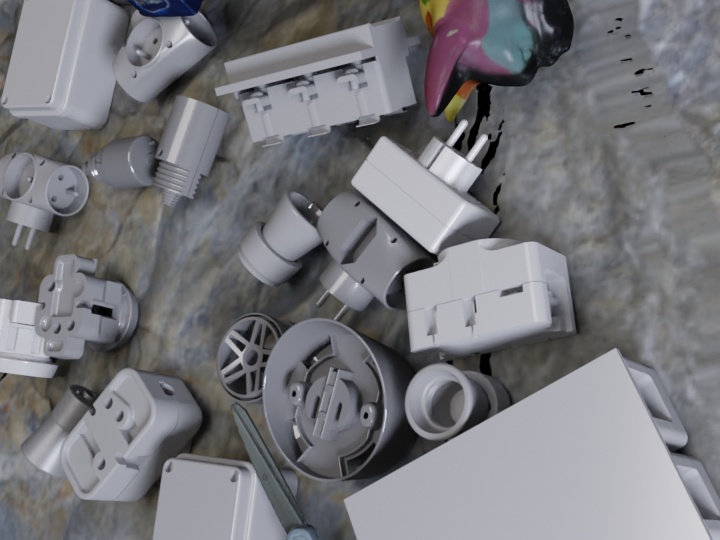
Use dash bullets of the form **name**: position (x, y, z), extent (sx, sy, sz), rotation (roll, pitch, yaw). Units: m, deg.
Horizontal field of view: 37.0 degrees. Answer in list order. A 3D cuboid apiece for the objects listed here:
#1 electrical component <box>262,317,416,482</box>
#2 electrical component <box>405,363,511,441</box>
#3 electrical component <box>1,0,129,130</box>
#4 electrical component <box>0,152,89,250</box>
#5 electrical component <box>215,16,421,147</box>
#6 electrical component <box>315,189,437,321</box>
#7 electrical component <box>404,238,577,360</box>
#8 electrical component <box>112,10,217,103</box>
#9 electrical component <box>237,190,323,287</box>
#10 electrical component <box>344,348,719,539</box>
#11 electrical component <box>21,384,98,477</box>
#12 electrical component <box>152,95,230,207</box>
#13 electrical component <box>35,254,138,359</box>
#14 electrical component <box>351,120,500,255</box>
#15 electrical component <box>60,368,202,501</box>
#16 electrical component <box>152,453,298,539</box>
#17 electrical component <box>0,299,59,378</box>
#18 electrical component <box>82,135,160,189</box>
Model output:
- **electrical component**: position (-0.013, 0.084, 0.680), extent (0.099, 0.064, 0.099), rotation (-10, 72, 33)
- **electrical component**: position (0.059, 0.080, 0.636), extent (0.045, 0.055, 0.045), rotation (-10, 73, 33)
- **electrical component**: position (-0.253, -0.181, 0.922), extent (0.078, 0.057, 0.113), rotation (5, 81, 36)
- **electrical component**: position (-0.278, -0.056, 0.915), extent (0.077, 0.044, 0.079), rotation (15, 87, 37)
- **electrical component**: position (-0.026, -0.127, 0.740), extent (0.121, 0.079, 0.063), rotation (-7, 104, 34)
- **electrical component**: position (0.000, 0.000, 0.705), extent (0.079, 0.043, 0.077), rotation (-52, 55, 12)
- **electrical component**: position (0.076, 0.016, 0.643), extent (0.089, 0.050, 0.055), rotation (-16, 70, 32)
- **electrical component**: position (-0.162, -0.188, 0.867), extent (0.077, 0.044, 0.079), rotation (-33, 61, 24)
- **electrical component**: position (-0.052, -0.021, 0.747), extent (0.055, 0.045, 0.045), rotation (-45, 57, 18)
- **electrical component**: position (0.095, 0.137, 0.593), extent (0.186, 0.060, 0.105), rotation (-34, 61, 24)
- **electrical component**: position (-0.227, 0.122, 0.837), extent (0.044, 0.044, 0.065), rotation (40, 97, 35)
- **electrical component**: position (-0.133, -0.088, 0.822), extent (0.043, 0.043, 0.081), rotation (20, 90, 37)
- **electrical component**: position (-0.211, 0.032, 0.838), extent (0.058, 0.057, 0.078), rotation (-4, 76, 35)
- **electrical component**: position (0.052, -0.059, 0.681), extent (0.083, 0.047, 0.075), rotation (43, 104, 34)
- **electrical component**: position (-0.162, 0.121, 0.779), extent (0.095, 0.059, 0.053), rotation (-50, 56, 15)
- **electrical component**: position (-0.094, 0.182, 0.716), extent (0.078, 0.057, 0.113), rotation (0, 78, 35)
- **electrical component**: position (-0.270, 0.056, 0.869), extent (0.078, 0.058, 0.057), rotation (165, 114, -74)
- **electrical component**: position (-0.193, -0.085, 0.865), extent (0.078, 0.040, 0.040), rotation (-3, 77, 35)
